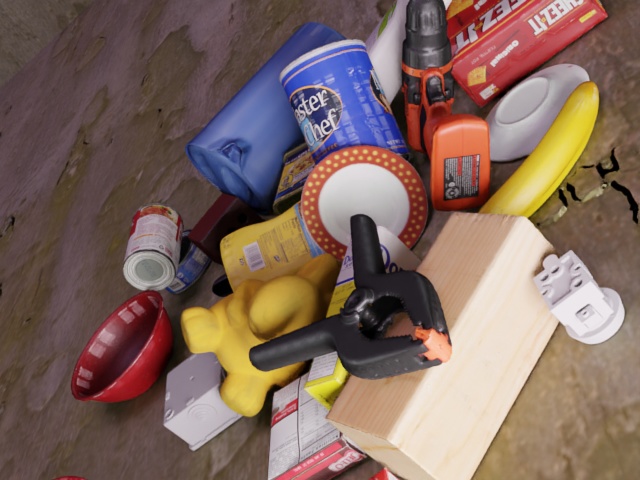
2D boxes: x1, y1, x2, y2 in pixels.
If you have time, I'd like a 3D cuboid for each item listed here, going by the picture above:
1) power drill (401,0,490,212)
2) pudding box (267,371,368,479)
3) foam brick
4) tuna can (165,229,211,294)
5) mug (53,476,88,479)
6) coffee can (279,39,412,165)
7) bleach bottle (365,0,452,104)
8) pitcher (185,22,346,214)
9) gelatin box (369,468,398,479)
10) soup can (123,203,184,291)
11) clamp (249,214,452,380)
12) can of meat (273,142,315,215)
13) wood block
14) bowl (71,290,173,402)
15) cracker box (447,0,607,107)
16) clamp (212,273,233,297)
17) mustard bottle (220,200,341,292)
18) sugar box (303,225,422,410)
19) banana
[{"bbox_3d":[0.120,-0.132,1.054,0.057,0.184,0.187,-8,38,0],"label":"power drill"},{"bbox_3d":[-0.002,0.166,0.961,0.090,0.039,0.113,-35,31,25],"label":"pudding box"},{"bbox_3d":[-0.120,-0.013,1.354,0.078,0.053,0.051,-53,27,-9],"label":"foam brick"},{"bbox_3d":[-0.182,0.028,1.410,0.086,0.033,0.086,-35,30,23],"label":"tuna can"},{"bbox_3d":[-0.264,0.311,1.112,0.081,0.093,0.117,-106,26,-65],"label":"mug"},{"bbox_3d":[0.028,-0.134,1.170,0.103,0.140,0.103,-22,-8,-3],"label":"coffee can"},{"bbox_3d":[0.087,-0.224,1.220,0.251,0.068,0.102,-54,16,43],"label":"bleach bottle"},{"bbox_3d":[-0.052,-0.159,1.387,0.149,0.145,0.242,20,66,48],"label":"pitcher"},{"bbox_3d":[0.037,0.230,0.826,0.073,0.030,0.089,-38,29,17],"label":"gelatin box"},{"bbox_3d":[-0.212,0.009,1.364,0.069,0.068,0.102,-35,30,23],"label":"soup can"},{"bbox_3d":[0.040,0.051,0.854,0.210,0.036,0.164,8,60,56],"label":"clamp"},{"bbox_3d":[-0.004,-0.072,1.259,0.102,0.057,0.084,-26,36,37],"label":"can of meat"},{"bbox_3d":[0.108,0.086,0.851,0.091,0.090,0.206,6,58,57],"label":"wood block"},{"bbox_3d":[-0.231,0.141,1.307,0.162,0.055,0.162,-35,29,23],"label":"bowl"},{"bbox_3d":[0.210,-0.268,1.191,0.164,0.072,0.213,-36,30,23],"label":"cracker box"},{"bbox_3d":[-0.039,0.027,1.201,0.171,0.039,0.120,-44,42,2],"label":"clamp"},{"bbox_3d":[-0.007,0.002,1.135,0.192,0.058,0.096,-26,58,9],"label":"mustard bottle"},{"bbox_3d":[0.050,0.080,0.939,0.048,0.093,0.176,-21,38,41],"label":"sugar box"},{"bbox_3d":[0.200,-0.070,0.981,0.198,0.037,0.070,-48,28,-2],"label":"banana"}]
